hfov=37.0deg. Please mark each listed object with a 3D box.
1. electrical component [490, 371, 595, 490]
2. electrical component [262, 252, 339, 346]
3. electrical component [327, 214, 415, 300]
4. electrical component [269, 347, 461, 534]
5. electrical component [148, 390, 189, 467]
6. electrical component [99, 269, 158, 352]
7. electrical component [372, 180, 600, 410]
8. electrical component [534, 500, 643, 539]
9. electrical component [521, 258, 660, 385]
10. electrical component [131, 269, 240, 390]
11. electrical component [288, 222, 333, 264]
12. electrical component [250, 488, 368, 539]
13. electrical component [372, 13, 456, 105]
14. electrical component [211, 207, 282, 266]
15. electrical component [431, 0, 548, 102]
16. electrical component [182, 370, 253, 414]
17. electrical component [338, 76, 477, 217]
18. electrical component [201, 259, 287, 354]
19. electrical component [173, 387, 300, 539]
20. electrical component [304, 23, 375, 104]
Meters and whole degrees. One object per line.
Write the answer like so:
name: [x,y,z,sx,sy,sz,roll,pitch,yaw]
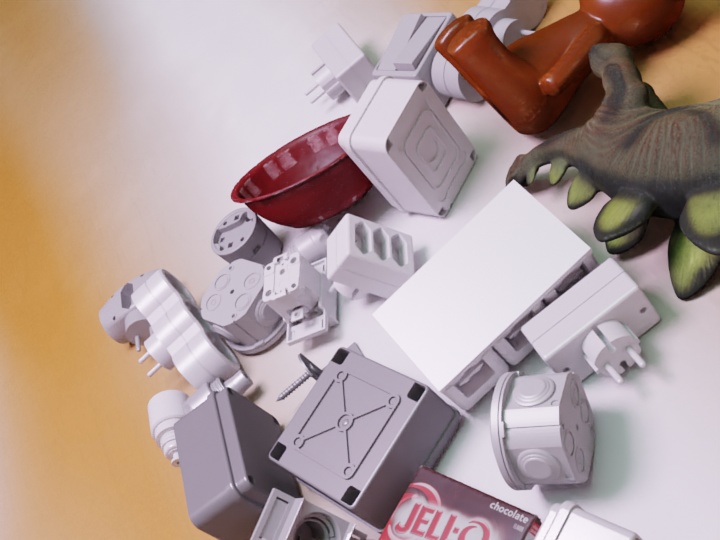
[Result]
electrical component: [0.123,0.107,0.725,0.051,0.080,0.080,-8,53,28]
electrical component: [-0.053,0.021,0.954,0.042,0.064,0.081,-24,45,25]
electrical component: [0.000,0.000,0.932,0.076,0.066,0.047,-51,30,42]
electrical component: [0.003,0.128,0.824,0.109,0.056,0.108,20,72,47]
electrical component: [-0.168,0.143,0.967,0.040,0.040,0.078,-35,42,13]
electrical component: [-0.219,0.049,1.084,0.077,0.043,0.079,-34,42,14]
electrical component: [0.100,0.021,0.818,0.150,0.062,0.089,-44,55,2]
electrical component: [0.131,0.205,0.616,0.056,0.108,0.108,17,69,43]
electrical component: [0.172,0.049,0.756,0.083,0.047,0.075,-39,42,7]
electrical component: [-0.177,0.069,1.009,0.074,0.052,0.138,-43,56,3]
electrical component: [-0.050,-0.016,1.004,0.061,0.035,0.035,-35,42,15]
electrical component: [-0.042,0.198,0.793,0.064,0.081,0.042,-29,33,62]
electrical component: [0.058,-0.199,1.042,0.062,0.061,0.096,12,66,45]
electrical component: [-0.110,-0.025,1.051,0.055,0.047,0.055,-22,46,25]
electrical component: [0.133,-0.216,1.000,0.074,0.052,0.138,23,74,48]
electrical component: [-0.122,0.115,0.951,0.062,0.043,0.043,-43,41,1]
electrical component: [0.042,-0.107,0.941,0.057,0.113,0.078,13,67,42]
electrical component: [-0.103,0.033,0.995,0.080,0.051,0.080,-22,46,25]
electrical component: [-0.098,0.160,0.867,0.057,0.078,0.113,-37,41,14]
electrical component: [-0.026,-0.204,1.127,0.076,0.047,0.083,-40,41,7]
